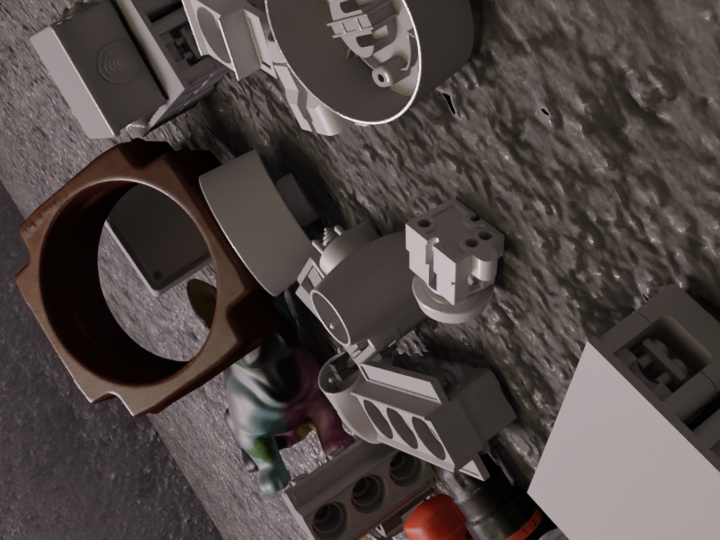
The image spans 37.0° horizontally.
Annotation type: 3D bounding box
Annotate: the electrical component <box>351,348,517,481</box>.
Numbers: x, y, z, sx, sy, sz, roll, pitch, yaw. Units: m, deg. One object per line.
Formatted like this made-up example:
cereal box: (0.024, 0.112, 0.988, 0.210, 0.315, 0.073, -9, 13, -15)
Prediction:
electrical component: (0.052, 0.095, 0.760, 0.078, 0.063, 0.121, 61, 161, -13)

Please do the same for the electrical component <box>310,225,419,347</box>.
electrical component: (0.000, 0.000, 0.711, 0.079, 0.077, 0.043, 46, 159, 29)

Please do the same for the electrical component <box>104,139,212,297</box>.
electrical component: (-0.178, -0.049, 1.016, 0.108, 0.109, 0.056, 55, 164, 4)

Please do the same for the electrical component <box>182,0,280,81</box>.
electrical component: (-0.064, -0.152, 0.641, 0.081, 0.064, 0.042, 39, 154, 40)

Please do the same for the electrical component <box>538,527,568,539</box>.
electrical component: (0.151, 0.203, 0.712, 0.080, 0.051, 0.080, 47, 159, 25)

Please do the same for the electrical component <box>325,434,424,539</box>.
electrical component: (0.009, 0.218, 1.063, 0.108, 0.060, 0.108, 48, 160, 24)

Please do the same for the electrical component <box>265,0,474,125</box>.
electrical component: (0.005, -0.124, 0.519, 0.099, 0.064, 0.099, 47, 159, 25)

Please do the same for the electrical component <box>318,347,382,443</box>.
electrical component: (-0.003, 0.097, 0.918, 0.077, 0.043, 0.079, 54, -173, -39)

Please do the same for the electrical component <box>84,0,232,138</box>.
electrical component: (-0.155, -0.178, 0.826, 0.105, 0.060, 0.186, 59, 161, -8)

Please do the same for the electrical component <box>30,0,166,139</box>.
electrical component: (-0.193, -0.147, 0.794, 0.099, 0.048, 0.100, 62, 160, -18)

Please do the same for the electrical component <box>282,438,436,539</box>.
electrical component: (-0.003, 0.189, 0.955, 0.078, 0.121, 0.063, 64, 162, -20)

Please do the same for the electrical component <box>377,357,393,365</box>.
electrical component: (0.028, 0.098, 0.859, 0.040, 0.040, 0.078, 83, 165, -53)

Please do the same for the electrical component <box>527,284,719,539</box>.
electrical component: (0.153, 0.099, 0.526, 0.105, 0.060, 0.186, 47, 159, 24)

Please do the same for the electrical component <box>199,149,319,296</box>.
electrical component: (-0.067, -0.041, 0.816, 0.108, 0.060, 0.108, 58, -176, -6)

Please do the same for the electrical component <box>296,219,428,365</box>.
electrical component: (-0.004, 0.013, 0.767, 0.096, 0.061, 0.061, 54, 161, 6)

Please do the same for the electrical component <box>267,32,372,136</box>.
electrical component: (-0.016, -0.115, 0.598, 0.078, 0.058, 0.057, 25, 147, 57)

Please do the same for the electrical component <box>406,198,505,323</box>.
electrical component: (0.054, -0.003, 0.626, 0.066, 0.048, 0.055, 41, 148, 37)
